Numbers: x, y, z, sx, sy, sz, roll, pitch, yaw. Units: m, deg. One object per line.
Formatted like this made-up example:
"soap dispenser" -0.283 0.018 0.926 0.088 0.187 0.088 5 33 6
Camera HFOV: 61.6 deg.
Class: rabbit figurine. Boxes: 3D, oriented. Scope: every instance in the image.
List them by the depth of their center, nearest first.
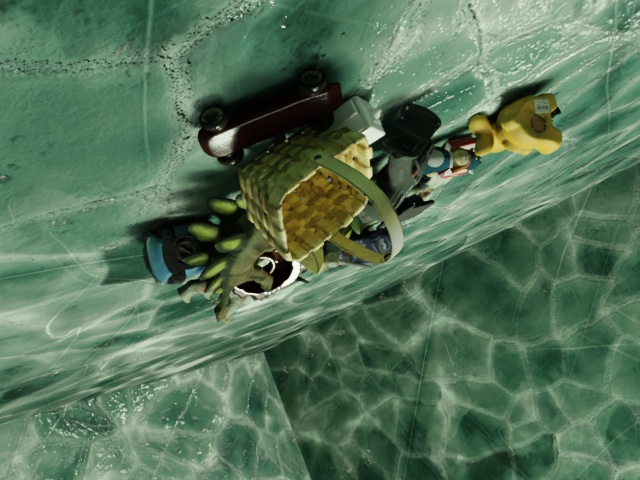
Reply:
"rabbit figurine" 0.390 -0.219 1.122 0.162 0.121 0.173 -16 -177 -17
"rabbit figurine" 0.121 -0.106 1.174 0.159 0.121 0.170 -34 -179 16

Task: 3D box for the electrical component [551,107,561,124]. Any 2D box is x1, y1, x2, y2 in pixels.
"electrical component" 0.480 -0.265 1.214 0.075 0.048 0.119 -20 163 -10

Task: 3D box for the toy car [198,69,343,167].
"toy car" -0.067 -0.166 0.722 0.202 0.053 0.089 -23 147 -2

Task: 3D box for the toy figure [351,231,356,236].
"toy figure" 0.053 -0.043 1.280 0.180 0.082 0.089 -13 -170 -27

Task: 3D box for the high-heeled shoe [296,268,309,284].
"high-heeled shoe" -0.028 0.040 1.555 0.145 0.086 0.248 30 112 -34

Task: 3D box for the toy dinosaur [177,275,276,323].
"toy dinosaur" -0.220 0.078 1.266 0.192 0.131 0.404 -41 157 0

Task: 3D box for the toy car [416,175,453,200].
"toy car" 0.261 -0.135 1.326 0.073 0.056 0.201 -16 164 -27

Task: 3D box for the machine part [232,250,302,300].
"machine part" -0.131 0.048 1.163 0.179 0.056 0.179 -11 131 -13

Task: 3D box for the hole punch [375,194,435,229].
"hole punch" 0.190 -0.092 1.275 0.116 0.092 0.142 -21 174 -37

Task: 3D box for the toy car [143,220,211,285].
"toy car" -0.270 0.019 1.016 0.103 0.109 0.161 -3 -165 43

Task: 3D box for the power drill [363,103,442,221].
"power drill" 0.159 -0.156 0.991 0.232 0.086 0.207 -52 171 -20

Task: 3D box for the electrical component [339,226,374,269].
"electrical component" 0.071 -0.003 1.360 0.134 0.115 0.058 -34 131 -19

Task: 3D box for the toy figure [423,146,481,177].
"toy figure" 0.267 -0.167 1.138 0.155 0.064 0.058 -2 -156 3

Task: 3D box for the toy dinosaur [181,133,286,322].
"toy dinosaur" -0.124 -0.015 0.933 0.198 0.105 0.471 -14 141 -46

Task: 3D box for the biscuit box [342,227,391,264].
"biscuit box" 0.101 0.017 1.197 0.063 0.059 0.203 -22 -179 -15

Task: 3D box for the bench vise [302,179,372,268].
"bench vise" 0.023 -0.047 0.966 0.129 0.241 0.223 5 147 -6

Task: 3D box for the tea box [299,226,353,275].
"tea box" -0.002 -0.003 1.124 0.068 0.098 0.169 -63 169 25
